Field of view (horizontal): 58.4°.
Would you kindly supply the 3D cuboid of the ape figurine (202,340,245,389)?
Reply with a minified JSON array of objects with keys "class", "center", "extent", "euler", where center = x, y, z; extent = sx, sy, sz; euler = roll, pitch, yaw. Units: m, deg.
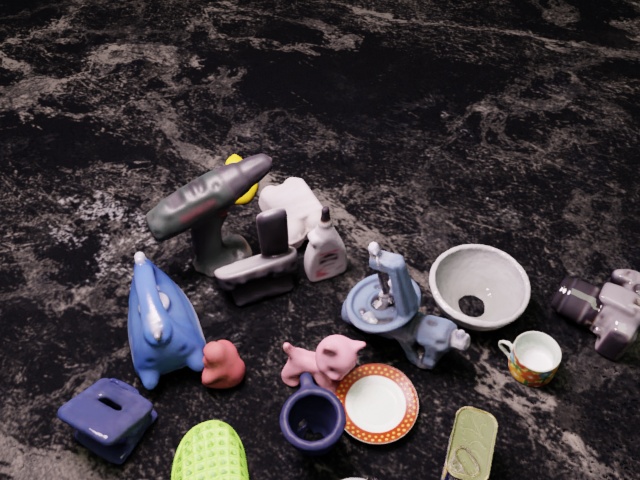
[{"class":"ape figurine","center":[-0.157,0.189,0.892],"extent":[0.076,0.092,0.078],"euler":[28,56,23]}]

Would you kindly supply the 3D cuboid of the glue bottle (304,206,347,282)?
[{"class":"glue bottle","center":[0.009,0.004,0.989],"extent":[0.078,0.173,0.037],"euler":[-20,52,-14]}]

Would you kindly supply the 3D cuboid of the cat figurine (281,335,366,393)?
[{"class":"cat figurine","center":[0.003,0.181,0.878],"extent":[0.127,0.118,0.067],"euler":[8,51,9]}]

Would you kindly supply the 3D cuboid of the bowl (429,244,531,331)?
[{"class":"bowl","center":[0.265,0.092,0.973],"extent":[0.167,0.075,0.167],"euler":[-1,50,1]}]

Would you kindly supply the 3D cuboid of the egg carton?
[{"class":"egg carton","center":[-0.052,-0.055,1.107],"extent":[0.107,0.069,0.150],"euler":[-23,53,-17]}]

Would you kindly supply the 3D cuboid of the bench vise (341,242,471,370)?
[{"class":"bench vise","center":[0.134,0.092,0.882],"extent":[0.207,0.220,0.121],"euler":[9,51,9]}]

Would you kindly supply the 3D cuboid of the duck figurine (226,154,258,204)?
[{"class":"duck figurine","center":[-0.169,-0.137,1.167],"extent":[0.077,0.086,0.104],"euler":[-6,50,-3]}]

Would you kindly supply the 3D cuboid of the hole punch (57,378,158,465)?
[{"class":"hole punch","center":[-0.311,0.255,0.842],"extent":[0.108,0.091,0.101],"euler":[21,54,18]}]

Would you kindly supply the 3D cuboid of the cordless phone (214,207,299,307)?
[{"class":"cordless phone","center":[-0.112,0.017,0.973],"extent":[0.148,0.185,0.094],"euler":[-21,53,-15]}]

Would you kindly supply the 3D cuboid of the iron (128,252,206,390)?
[{"class":"iron","center":[-0.272,0.103,0.935],"extent":[0.119,0.141,0.257],"euler":[-19,52,-14]}]

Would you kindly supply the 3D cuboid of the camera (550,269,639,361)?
[{"class":"camera","center":[0.466,0.099,0.945],"extent":[0.136,0.101,0.143],"euler":[28,56,22]}]

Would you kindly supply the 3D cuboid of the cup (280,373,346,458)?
[{"class":"cup","center":[-0.011,0.261,0.826],"extent":[0.092,0.095,0.117],"euler":[-10,51,-6]}]

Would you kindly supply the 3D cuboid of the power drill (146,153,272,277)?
[{"class":"power drill","center":[-0.179,-0.037,1.004],"extent":[0.230,0.208,0.075],"euler":[-25,54,-18]}]
